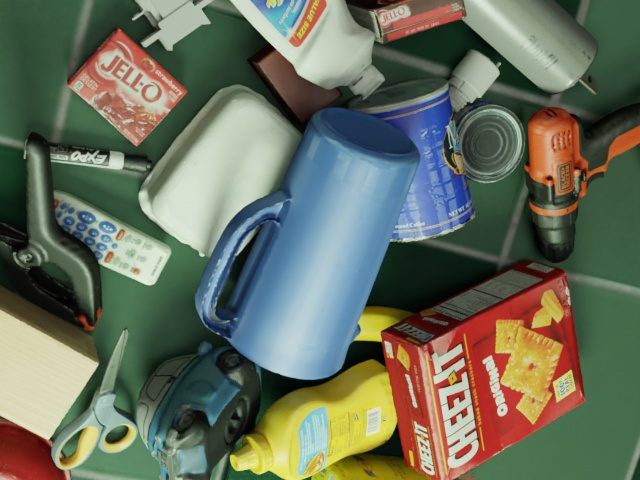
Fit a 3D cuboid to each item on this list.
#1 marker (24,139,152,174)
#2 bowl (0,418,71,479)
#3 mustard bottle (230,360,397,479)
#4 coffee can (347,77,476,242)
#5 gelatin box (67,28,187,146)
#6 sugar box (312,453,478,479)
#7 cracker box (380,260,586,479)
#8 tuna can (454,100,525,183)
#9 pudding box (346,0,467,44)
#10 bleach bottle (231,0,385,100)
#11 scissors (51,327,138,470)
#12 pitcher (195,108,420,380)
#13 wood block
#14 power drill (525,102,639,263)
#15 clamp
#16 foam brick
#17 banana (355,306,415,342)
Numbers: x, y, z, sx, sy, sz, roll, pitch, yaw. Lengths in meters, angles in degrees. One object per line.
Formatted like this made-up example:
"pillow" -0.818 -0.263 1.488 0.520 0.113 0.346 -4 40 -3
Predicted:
"marker" -0.222 -0.080 1.026 0.121 0.020 0.020 6 101 -18
"bowl" -0.326 0.261 1.056 0.162 0.055 0.162 -4 104 -15
"mustard bottle" -0.008 0.195 1.098 0.191 0.058 0.096 -17 123 -34
"coffee can" 0.092 -0.081 1.073 0.102 0.103 0.140 -18 107 -12
"gelatin box" -0.184 -0.146 1.016 0.089 0.030 0.073 43 88 -21
"sugar box" 0.088 0.269 1.159 0.176 0.093 0.048 6 101 -18
"cracker box" 0.179 0.137 1.134 0.213 0.072 0.164 -23 112 -29
"tuna can" 0.172 -0.104 1.128 0.086 0.034 0.086 -4 104 -16
"pudding box" 0.078 -0.224 1.030 0.090 0.114 0.039 -18 110 -12
"bleach bottle" -0.028 -0.236 0.980 0.102 0.068 0.251 -42 92 9
"scissors" -0.196 0.156 1.041 0.096 0.016 0.202 6 130 -44
"pitcher" -0.007 0.001 1.009 0.145 0.149 0.243 28 116 11
"wood block" -0.321 0.090 0.999 0.206 0.090 0.091 33 92 -20
"power drill" 0.310 -0.077 1.152 0.187 0.057 0.184 -21 126 -15
"clamp" -0.263 -0.001 0.993 0.165 0.036 0.210 -24 119 29
"foam brick" -0.025 -0.160 1.048 0.051 0.053 0.078 -39 109 -5
"banana" 0.085 0.109 1.150 0.197 0.037 0.069 25 93 -20
